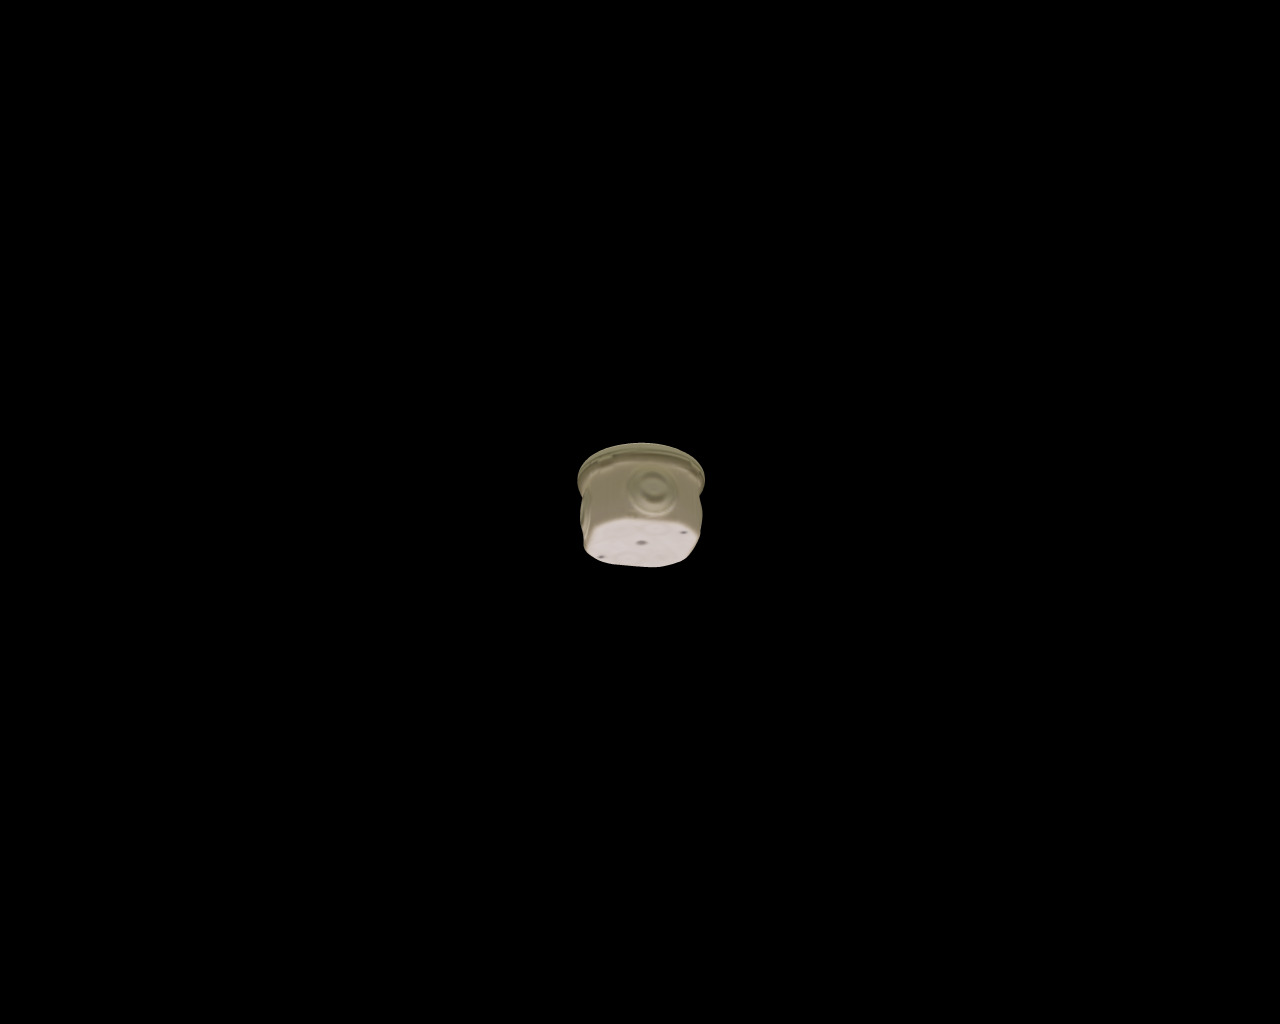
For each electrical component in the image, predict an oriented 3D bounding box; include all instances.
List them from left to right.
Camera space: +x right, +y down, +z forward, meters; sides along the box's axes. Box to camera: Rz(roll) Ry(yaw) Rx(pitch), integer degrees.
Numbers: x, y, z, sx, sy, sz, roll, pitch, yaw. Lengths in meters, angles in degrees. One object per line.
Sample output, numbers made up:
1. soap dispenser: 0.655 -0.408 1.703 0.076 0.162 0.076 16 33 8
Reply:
1. electrical component: 0.001 -0.003 0.650 0.080 0.051 0.080 0 -28 0
